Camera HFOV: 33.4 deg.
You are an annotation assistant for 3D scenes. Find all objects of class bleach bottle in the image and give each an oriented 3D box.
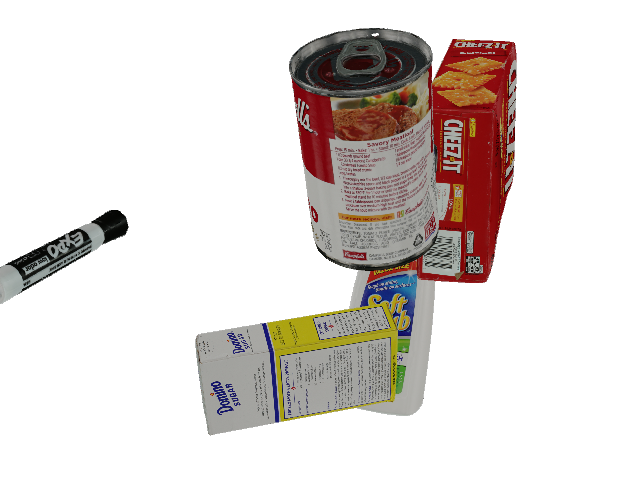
[{"bbox_3d":[0.074,0.061,1.172,0.103,0.251,0.068,8,15,19],"label":"bleach bottle"}]

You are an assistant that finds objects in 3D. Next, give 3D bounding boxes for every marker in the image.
[{"bbox_3d":[-0.158,0.007,0.653,0.020,0.020,0.120,0,20,29],"label":"marker"}]

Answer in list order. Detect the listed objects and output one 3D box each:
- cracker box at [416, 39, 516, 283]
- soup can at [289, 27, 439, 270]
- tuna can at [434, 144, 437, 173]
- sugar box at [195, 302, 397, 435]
[{"bbox_3d":[0.140,-0.080,0.994,0.072,0.164,0.213,5,27,14],"label":"cracker box"},{"bbox_3d":[0.024,-0.045,0.529,0.068,0.102,0.068,-5,35,3],"label":"soup can"},{"bbox_3d":[0.062,-0.035,0.802,0.033,0.086,0.086,11,-1,-3],"label":"tuna can"},{"bbox_3d":[-0.021,0.115,0.956,0.176,0.093,0.048,-7,37,-7],"label":"sugar box"}]
